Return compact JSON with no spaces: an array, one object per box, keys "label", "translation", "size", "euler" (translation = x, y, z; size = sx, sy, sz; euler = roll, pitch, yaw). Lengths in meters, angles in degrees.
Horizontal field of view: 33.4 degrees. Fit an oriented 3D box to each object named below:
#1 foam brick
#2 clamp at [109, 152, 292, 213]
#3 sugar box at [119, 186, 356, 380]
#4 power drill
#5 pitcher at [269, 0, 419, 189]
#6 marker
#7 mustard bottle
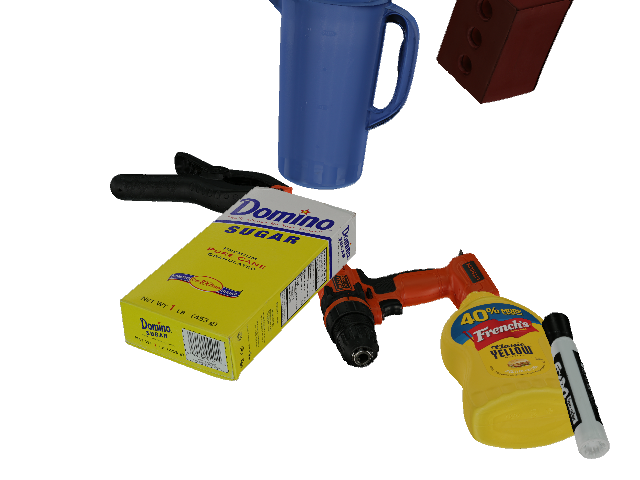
[{"label":"foam brick","translation":[0.119,-0.138,0.701],"size":[0.051,0.078,0.053],"euler":[-20,54,-30]},{"label":"clamp","translation":[-0.111,-0.049,1.014],"size":[0.172,0.039,0.120],"euler":[13,28,34]},{"label":"sugar box","translation":[-0.054,0.024,0.775],"size":[0.093,0.048,0.176],"euler":[17,40,24]},{"label":"power drill","translation":[0.094,0.070,1.154],"size":[0.187,0.057,0.184],"euler":[-5,28,-8]},{"label":"pitcher","translation":[0.019,-0.189,1.309],"size":[0.144,0.243,0.149],"euler":[-9,28,-27]},{"label":"marker","translation":[0.164,0.090,0.695],"size":[0.020,0.020,0.121],"euler":[0,38,-2]},{"label":"mustard bottle","translation":[0.153,0.097,0.905],"size":[0.096,0.058,0.191],"euler":[-8,27,-3]}]
